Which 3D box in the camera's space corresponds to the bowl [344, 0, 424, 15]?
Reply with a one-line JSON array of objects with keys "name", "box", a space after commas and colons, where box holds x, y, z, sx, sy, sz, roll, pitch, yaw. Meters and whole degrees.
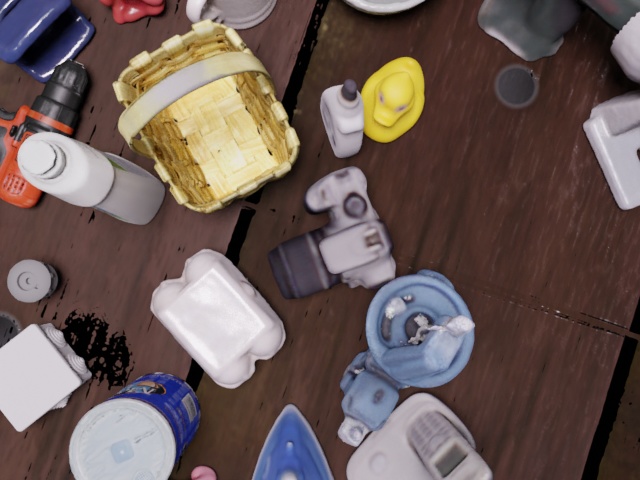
[{"name": "bowl", "box": [0.073, -0.341, 0.684, 0.167, 0.074, 0.167, 0, 88, -2]}]

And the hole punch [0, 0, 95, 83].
[{"name": "hole punch", "box": [-0.339, -0.253, 0.659, 0.101, 0.091, 0.109, 42, 87, 0]}]

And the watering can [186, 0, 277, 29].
[{"name": "watering can", "box": [-0.099, -0.322, 0.618, 0.101, 0.194, 0.173, 5, 88, -1]}]

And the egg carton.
[{"name": "egg carton", "box": [-0.116, 0.090, 0.666, 0.107, 0.069, 0.150, -43, 90, -3]}]

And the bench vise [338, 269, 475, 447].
[{"name": "bench vise", "box": [0.099, 0.131, 0.596, 0.121, 0.219, 0.207, 16, 88, -1]}]

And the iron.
[{"name": "iron", "box": [-0.032, 0.325, 0.624, 0.118, 0.141, 0.258, -3, 88, -2]}]

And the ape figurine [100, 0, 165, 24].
[{"name": "ape figurine", "box": [-0.221, -0.298, 0.664, 0.078, 0.092, 0.076, 26, 87, -1]}]

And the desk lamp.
[{"name": "desk lamp", "box": [0.386, -0.152, 0.619, 0.118, 0.213, 0.203, -23, 89, -2]}]

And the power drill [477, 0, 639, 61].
[{"name": "power drill", "box": [0.250, -0.282, 0.621, 0.229, 0.208, 0.076, 35, 87, 0]}]

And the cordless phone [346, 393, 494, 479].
[{"name": "cordless phone", "box": [0.106, 0.252, 0.610, 0.094, 0.185, 0.147, 43, 87, 0]}]

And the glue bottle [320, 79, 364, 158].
[{"name": "glue bottle", "box": [0.027, -0.142, 0.627, 0.037, 0.173, 0.078, -16, 88, -2]}]

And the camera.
[{"name": "camera", "box": [0.006, 0.002, 0.657, 0.137, 0.100, 0.143, -21, 89, -2]}]

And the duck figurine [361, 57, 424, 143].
[{"name": "duck figurine", "box": [0.089, -0.172, 0.673, 0.077, 0.086, 0.104, 27, 87, -1]}]

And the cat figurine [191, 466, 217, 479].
[{"name": "cat figurine", "box": [-0.185, 0.304, 0.632, 0.128, 0.117, 0.067, -4, 88, -2]}]
